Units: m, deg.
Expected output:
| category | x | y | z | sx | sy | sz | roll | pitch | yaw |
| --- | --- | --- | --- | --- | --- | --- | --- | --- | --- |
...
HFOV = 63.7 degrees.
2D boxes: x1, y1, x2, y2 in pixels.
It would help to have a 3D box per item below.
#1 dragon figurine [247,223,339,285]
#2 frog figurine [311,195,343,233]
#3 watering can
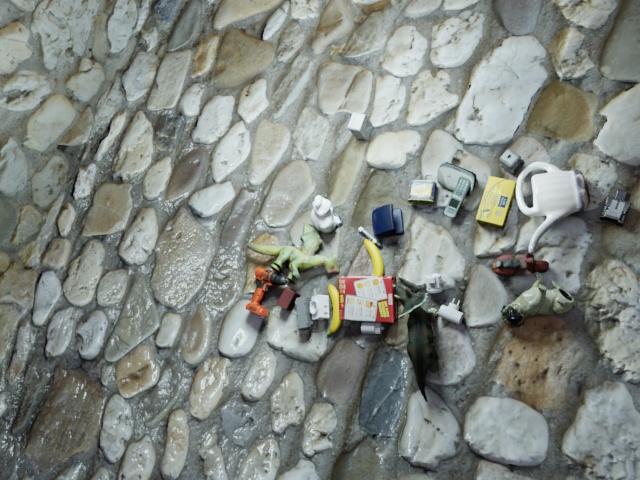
| category | x | y | z | sx | sy | sz | roll | pitch | yaw |
| --- | --- | --- | --- | --- | --- | --- | --- | --- | --- |
| dragon figurine | -0.096 | 0.036 | 2.116 | 0.414 | 0.120 | 0.245 | 34 | 74 | 27 |
| frog figurine | 0.006 | -0.104 | 2.057 | 0.122 | 0.158 | 0.140 | -24 | 66 | 18 |
| watering can | 0.780 | -0.118 | 1.720 | 0.224 | 0.102 | 0.355 | -7 | 61 | 22 |
